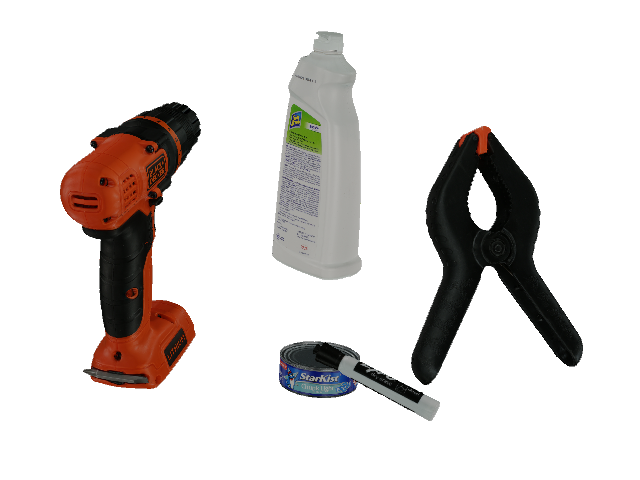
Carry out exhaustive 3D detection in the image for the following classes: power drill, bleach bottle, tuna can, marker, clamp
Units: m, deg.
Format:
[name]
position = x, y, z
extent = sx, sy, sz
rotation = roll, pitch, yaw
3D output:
[power drill]
position = -0.132, 0.001, 0.800
extent = 0.057, 0.188, 0.184
rotation = 5, 24, 15
[bleach bottle]
position = 0.004, -0.092, 1.130
extent = 0.103, 0.251, 0.067
rotation = 21, 24, 40
[tuna can]
position = -0.002, 0.137, 1.136
extent = 0.086, 0.034, 0.086
rotation = 4, 13, -1
[marker]
position = 0.047, 0.122, 0.933
extent = 0.121, 0.020, 0.020
rotation = 26, 8, 17
[clamp]
position = 0.102, 0.014, 0.706
extent = 0.120, 0.171, 0.039
rotation = -13, -3, -22
